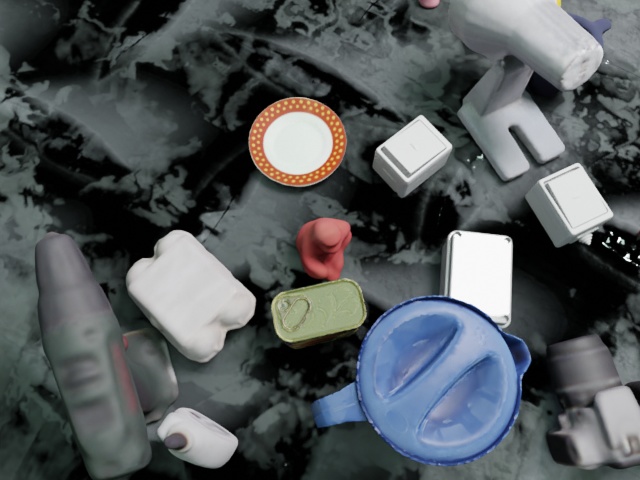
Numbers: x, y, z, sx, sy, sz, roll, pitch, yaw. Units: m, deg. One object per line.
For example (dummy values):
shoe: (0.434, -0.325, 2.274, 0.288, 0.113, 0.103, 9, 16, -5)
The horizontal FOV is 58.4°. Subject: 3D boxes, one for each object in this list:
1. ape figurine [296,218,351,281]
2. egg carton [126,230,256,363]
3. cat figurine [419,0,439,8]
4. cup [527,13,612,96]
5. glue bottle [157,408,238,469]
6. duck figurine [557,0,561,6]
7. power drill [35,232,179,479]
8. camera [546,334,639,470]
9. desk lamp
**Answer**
ape figurine: (0.006, 0.002, 0.687, 0.078, 0.092, 0.076, -39, 76, -11)
egg carton: (-0.155, 0.066, 0.679, 0.150, 0.069, 0.107, 42, 77, 12)
cat figurine: (0.199, -0.400, 0.800, 0.128, 0.118, 0.067, -18, 73, -6)
cup: (0.323, -0.243, 0.763, 0.118, 0.095, 0.091, -30, 75, -9)
glue bottle: (-0.131, 0.202, 0.582, 0.078, 0.173, 0.037, 31, 75, 9)
duck figurine: (0.288, -0.335, 0.797, 0.104, 0.086, 0.077, -5, 73, -2)
power drill: (-0.215, 0.123, 0.588, 0.075, 0.208, 0.229, -19, 74, -6)
camera: (0.320, 0.172, 0.630, 0.143, 0.101, 0.137, -12, 73, -4)
desk lamp: (0.241, -0.212, 0.691, 0.118, 0.213, 0.203, -27, 74, -8)
